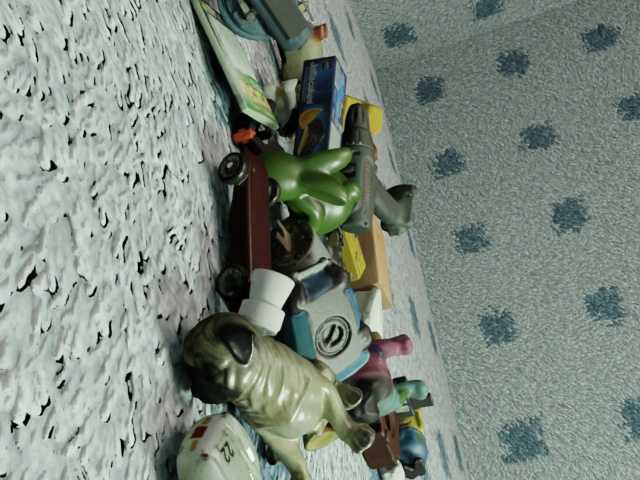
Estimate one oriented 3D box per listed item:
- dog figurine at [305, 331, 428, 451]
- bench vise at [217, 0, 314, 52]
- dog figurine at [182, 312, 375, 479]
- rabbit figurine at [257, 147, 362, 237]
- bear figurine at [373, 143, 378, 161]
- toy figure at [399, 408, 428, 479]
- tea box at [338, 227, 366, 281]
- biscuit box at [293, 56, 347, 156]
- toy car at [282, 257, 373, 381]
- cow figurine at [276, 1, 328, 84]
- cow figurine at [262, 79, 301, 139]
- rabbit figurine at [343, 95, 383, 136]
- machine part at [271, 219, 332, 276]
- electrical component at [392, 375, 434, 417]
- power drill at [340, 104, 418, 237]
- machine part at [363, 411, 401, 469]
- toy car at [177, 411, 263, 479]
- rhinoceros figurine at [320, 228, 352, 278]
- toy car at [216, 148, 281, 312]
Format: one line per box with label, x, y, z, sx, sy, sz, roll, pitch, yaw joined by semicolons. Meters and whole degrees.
dog figurine;0.037;0.211;0.767;0.219;0.192;0.108;-14;92;-41
bench vise;-0.111;-0.363;0.733;0.223;0.129;0.241;35;7;-37
dog figurine;-0.054;0.130;0.531;0.190;0.121;0.172;52;-13;-16
rabbit figurine;-0.027;-0.067;0.746;0.170;0.159;0.121;22;65;-53
bear figurine;0.074;-0.106;1.133;0.196;0.132;0.120;-108;-164;-45
toy figure;0.180;0.414;1.120;0.180;0.082;0.089;-93;-178;-62
tea box;0.027;-0.010;0.998;0.098;0.068;0.169;-46;119;-72
biscuit box;0.001;-0.201;0.884;0.059;0.063;0.202;45;46;-62
toy car;-0.010;0.100;0.684;0.103;0.109;0.161;11;-56;58
cow figurine;-0.050;-0.382;1.031;0.085;0.127;0.194;-74;160;-62
cow figurine;-0.044;-0.229;0.956;0.167;0.068;0.098;-36;116;-71
rabbit figurine;0.022;-0.204;1.060;0.163;0.122;0.173;37;-63;57
machine part;-0.013;0.048;0.772;0.243;0.079;0.079;56;24;-49
electrical component;0.169;0.319;1.095;0.048;0.119;0.074;-75;144;-62
power drill;0.104;-0.108;0.983;0.207;0.086;0.232;34;58;-54
machine part;0.102;0.316;0.973;0.179;0.056;0.179;-15;90;-77
toy car;-0.062;0.237;0.437;0.073;0.056;0.201;-64;136;-69
rhinoceros figurine;-0.002;-0.003;0.895;0.112;0.073;0.190;39;35;-83
toy car;-0.083;-0.008;0.616;0.089;0.053;0.202;29;50;-56
